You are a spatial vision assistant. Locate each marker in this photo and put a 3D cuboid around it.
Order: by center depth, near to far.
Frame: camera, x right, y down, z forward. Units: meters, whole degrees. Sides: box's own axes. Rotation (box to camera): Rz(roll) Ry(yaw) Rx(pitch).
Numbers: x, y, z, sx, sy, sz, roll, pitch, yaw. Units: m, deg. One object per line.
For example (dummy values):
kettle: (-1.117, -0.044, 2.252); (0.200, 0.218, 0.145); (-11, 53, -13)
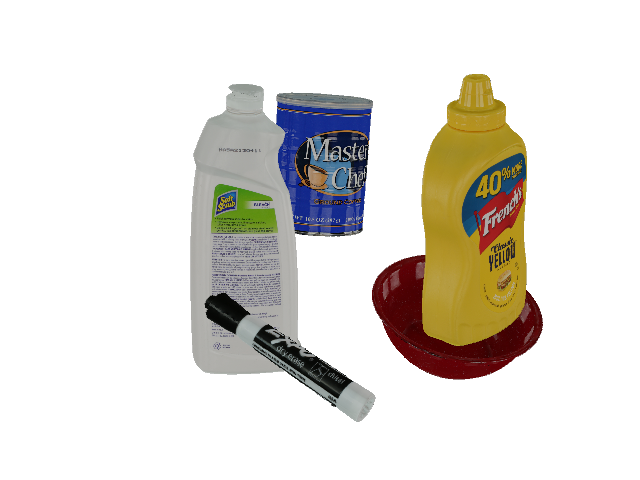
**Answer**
marker: (-0.021, 0.067, 0.635); (0.121, 0.020, 0.020); (32, 13, 22)

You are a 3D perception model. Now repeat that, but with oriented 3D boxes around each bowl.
bowl: (0.124, 0.081, 1.009); (0.162, 0.055, 0.162); (6, 34, -4)

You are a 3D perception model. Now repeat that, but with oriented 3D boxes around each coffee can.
coffee can: (0.000, -0.083, 1.143); (0.103, 0.140, 0.103); (4, 12, -1)

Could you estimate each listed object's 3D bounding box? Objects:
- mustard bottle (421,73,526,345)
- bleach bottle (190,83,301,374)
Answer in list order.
mustard bottle: (0.113, -0.026, 0.774); (0.096, 0.192, 0.058); (-25, 32, -39)
bleach bottle: (-0.061, -0.009, 0.926); (0.102, 0.251, 0.068); (-2, 21, -14)
